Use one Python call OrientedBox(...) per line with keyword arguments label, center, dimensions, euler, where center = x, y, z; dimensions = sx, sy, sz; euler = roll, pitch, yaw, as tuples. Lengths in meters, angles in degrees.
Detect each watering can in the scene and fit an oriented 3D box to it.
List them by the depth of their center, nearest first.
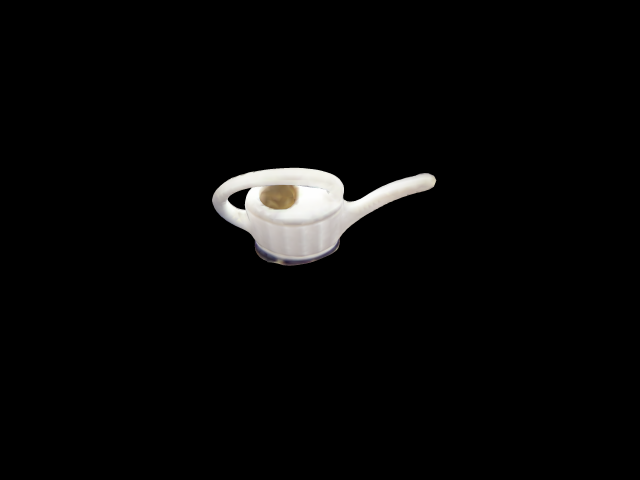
OrientedBox(label="watering can", center=(0.003, -0.043, 0.850), dimensions=(0.348, 0.106, 0.219), euler=(0, -30, 0))
